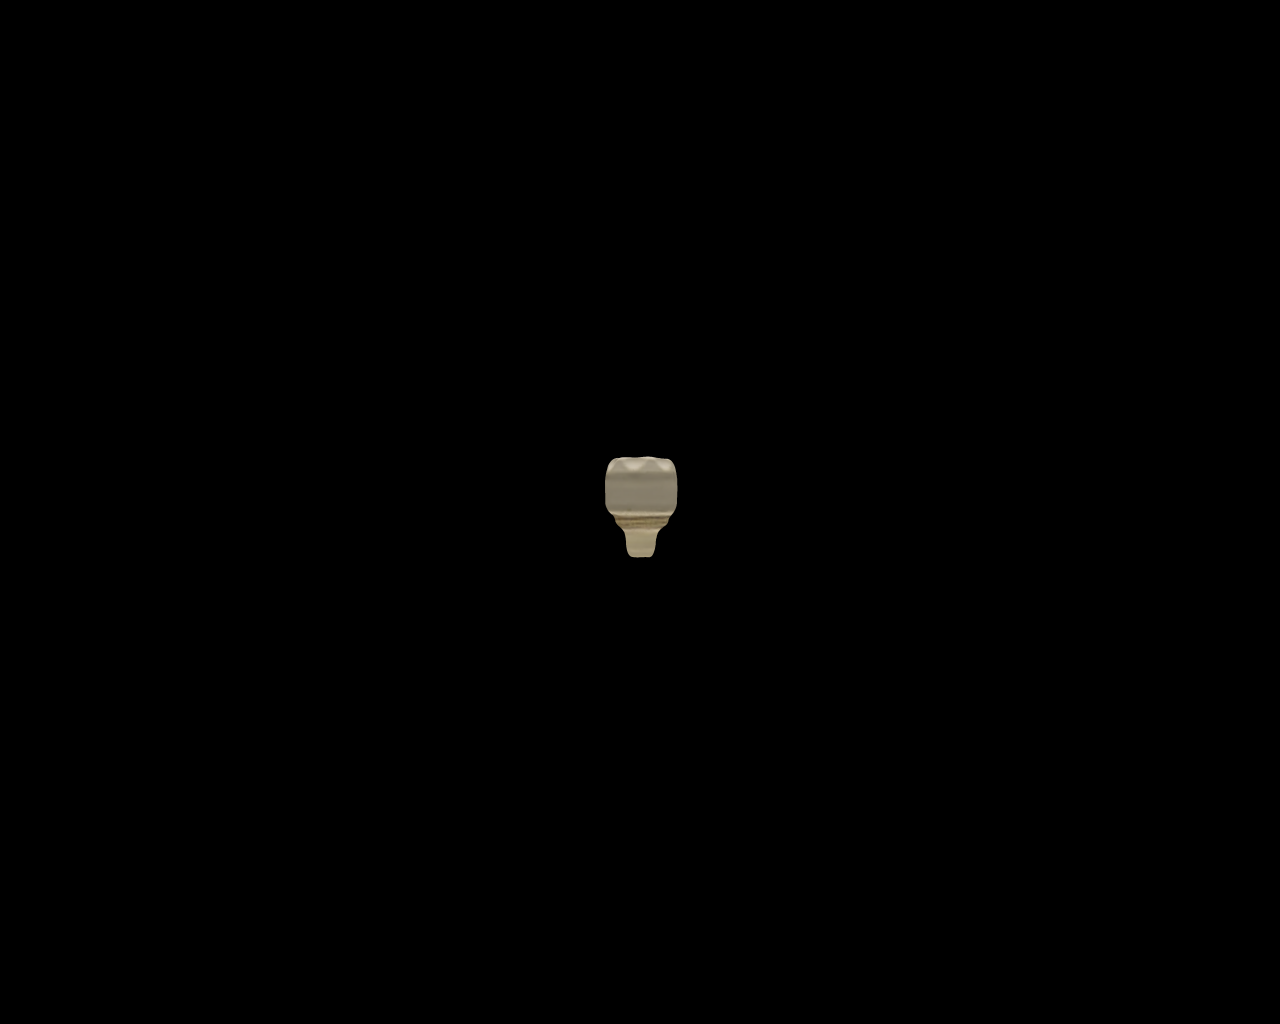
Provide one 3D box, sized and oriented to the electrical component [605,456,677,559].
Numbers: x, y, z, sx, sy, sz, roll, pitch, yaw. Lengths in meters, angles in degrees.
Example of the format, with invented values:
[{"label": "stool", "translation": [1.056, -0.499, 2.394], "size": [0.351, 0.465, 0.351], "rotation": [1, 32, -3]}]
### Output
[{"label": "electrical component", "translation": [0.001, -0.003, 0.650], "size": [0.043, 0.062, 0.043], "rotation": [0, 0, 0]}]
